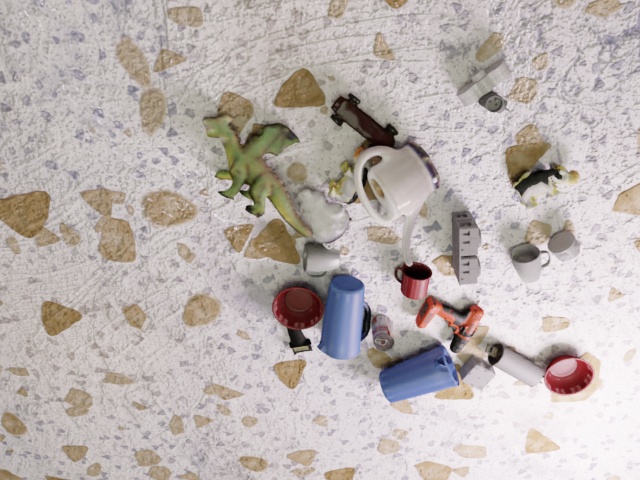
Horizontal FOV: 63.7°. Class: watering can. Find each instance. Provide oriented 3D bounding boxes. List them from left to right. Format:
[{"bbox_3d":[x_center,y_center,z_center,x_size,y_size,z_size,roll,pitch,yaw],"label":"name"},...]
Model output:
[{"bbox_3d":[0.229,-0.115,1.390,0.225,0.105,0.343,-36,110,-8],"label":"watering can"}]

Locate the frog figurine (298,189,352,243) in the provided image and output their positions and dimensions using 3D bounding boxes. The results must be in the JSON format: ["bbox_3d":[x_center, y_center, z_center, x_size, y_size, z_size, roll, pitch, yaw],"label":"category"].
[{"bbox_3d":[0.004,-0.073,1.451,0.136,0.126,0.156,-13,129,30],"label":"frog figurine"}]

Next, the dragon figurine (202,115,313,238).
[{"bbox_3d":[-0.146,-0.199,1.398,0.409,0.124,0.240,29,105,-7],"label":"dragon figurine"}]
